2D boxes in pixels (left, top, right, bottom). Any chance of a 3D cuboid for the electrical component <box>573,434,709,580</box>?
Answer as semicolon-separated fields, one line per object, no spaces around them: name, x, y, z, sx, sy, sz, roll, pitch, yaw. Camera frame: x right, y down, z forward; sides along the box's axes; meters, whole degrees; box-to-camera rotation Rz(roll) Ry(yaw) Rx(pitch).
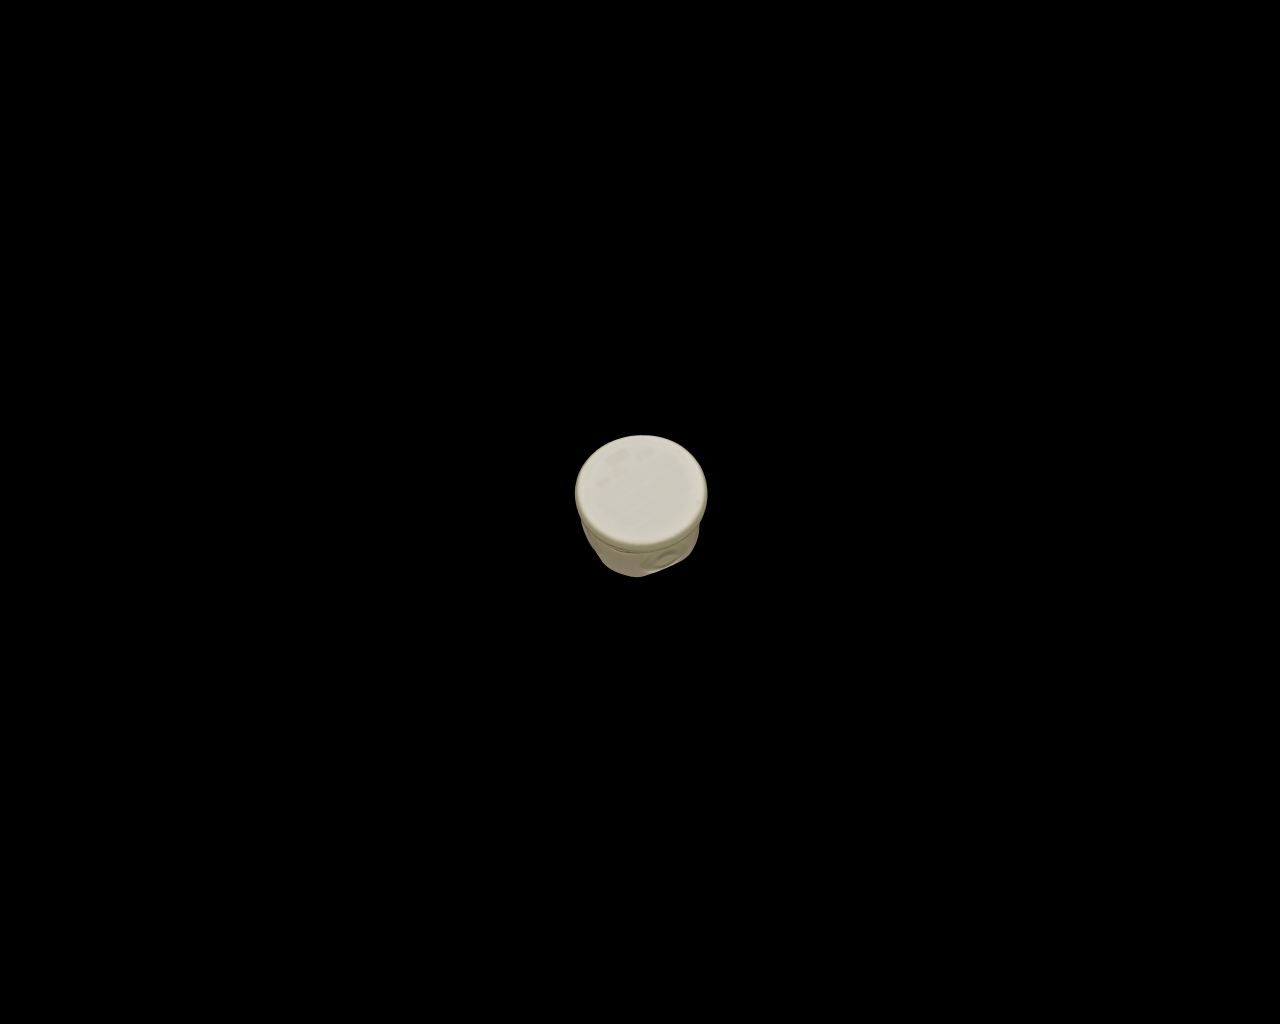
electrical component;0.001;-0.003;0.650;0.080;0.080;0.051;0;-30;0
